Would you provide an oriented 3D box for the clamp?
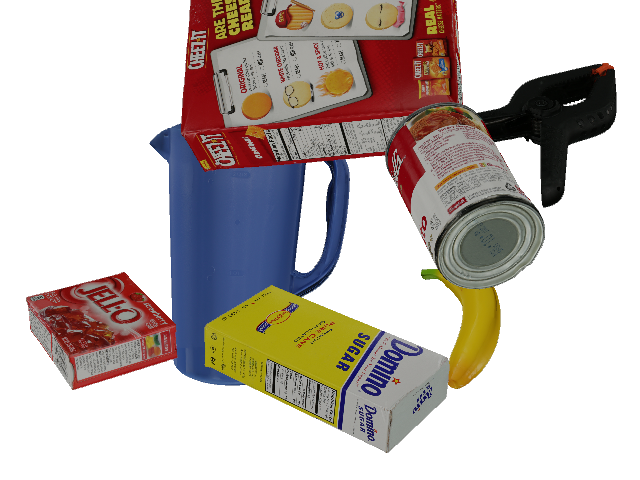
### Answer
[{"bbox_3d":[0.195,-0.097,0.916,0.209,0.036,0.165,-27,39,-26],"label":"clamp"}]

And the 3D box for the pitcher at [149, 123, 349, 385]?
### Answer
[{"bbox_3d":[-0.071,0.008,1.007,0.144,0.243,0.149,-7,16,-40],"label":"pitcher"}]

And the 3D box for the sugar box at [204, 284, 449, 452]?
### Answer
[{"bbox_3d":[0.004,0.095,0.840,0.176,0.048,0.093,18,30,30],"label":"sugar box"}]

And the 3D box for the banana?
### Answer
[{"bbox_3d":[0.148,0.077,1.066,0.070,0.037,0.198,-29,26,13],"label":"banana"}]

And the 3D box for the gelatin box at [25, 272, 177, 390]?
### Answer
[{"bbox_3d":[-0.146,0.057,0.708,0.073,0.030,0.089,-15,30,-28],"label":"gelatin box"}]

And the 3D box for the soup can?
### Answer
[{"bbox_3d":[0.086,-0.028,0.642,0.068,0.069,0.102,0,38,-17],"label":"soup can"}]

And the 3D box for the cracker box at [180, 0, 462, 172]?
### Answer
[{"bbox_3d":[0.004,-0.146,0.856,0.214,0.164,0.072,-5,-28,10],"label":"cracker box"}]
